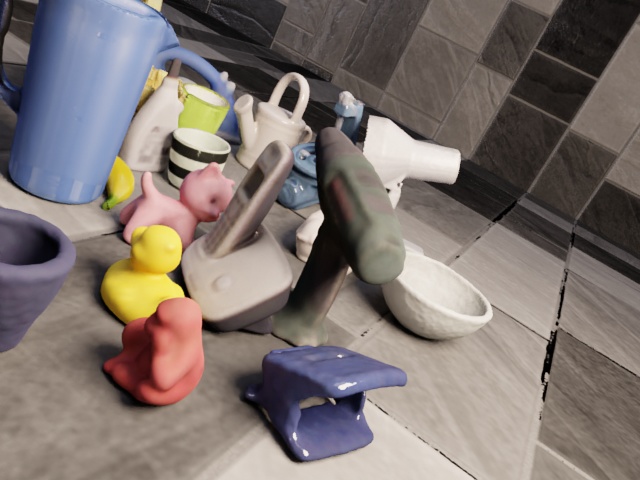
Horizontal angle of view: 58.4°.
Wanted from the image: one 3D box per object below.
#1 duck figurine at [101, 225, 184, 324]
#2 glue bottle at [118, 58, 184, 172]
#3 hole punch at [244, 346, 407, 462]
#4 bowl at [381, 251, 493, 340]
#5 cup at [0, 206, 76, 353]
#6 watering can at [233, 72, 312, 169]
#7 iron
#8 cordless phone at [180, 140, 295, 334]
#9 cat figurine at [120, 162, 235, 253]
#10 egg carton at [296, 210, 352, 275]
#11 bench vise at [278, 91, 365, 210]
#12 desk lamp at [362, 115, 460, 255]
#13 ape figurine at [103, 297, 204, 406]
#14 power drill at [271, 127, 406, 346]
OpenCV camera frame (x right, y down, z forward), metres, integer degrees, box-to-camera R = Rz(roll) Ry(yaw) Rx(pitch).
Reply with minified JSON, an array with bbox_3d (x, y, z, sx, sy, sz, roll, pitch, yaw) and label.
[{"bbox_3d":[-0.159,0.030,0.549,0.078,0.086,0.104,5,30,-44],"label":"duck figurine"},{"bbox_3d":[-0.234,-0.183,0.835,0.037,0.173,0.078,38,24,28],"label":"glue bottle"},{"bbox_3d":[0.005,0.127,0.511,0.109,0.091,0.100,5,30,-45],"label":"hole punch"},{"bbox_3d":[0.149,0.088,0.798,0.167,0.074,0.167,23,21,-9],"label":"bowl"},{"bbox_3d":[-0.249,0.028,0.432,0.117,0.095,0.092,39,24,29],"label":"cup"},{"bbox_3d":[-0.083,-0.222,1.080,0.100,0.194,0.173,35,22,22],"label":"watering can"},{"bbox_3d":[-0.258,-0.305,1.138,0.259,0.141,0.118,22,21,-12],"label":"iron"},{"bbox_3d":[-0.069,-0.007,0.602,0.094,0.185,0.147,12,25,-34],"label":"cordless phone"},{"bbox_3d":[-0.161,-0.049,0.686,0.128,0.117,0.067,10,26,-37],"label":"cat figurine"},{"bbox_3d":[0.027,0.000,0.864,0.107,0.069,0.150,31,21,11],"label":"egg carton"},{"bbox_3d":[0.026,-0.158,1.023,0.121,0.219,0.208,31,21,12],"label":"bench vise"},{"bbox_3d":[0.133,-0.085,0.988,0.203,0.213,0.118,25,21,-4],"label":"desk lamp"},{"bbox_3d":[-0.123,0.084,0.457,0.076,0.092,0.077,18,23,-23],"label":"ape figurine"},{"bbox_3d":[0.006,0.002,0.639,0.076,0.208,0.229,14,24,-30],"label":"power drill"}]
